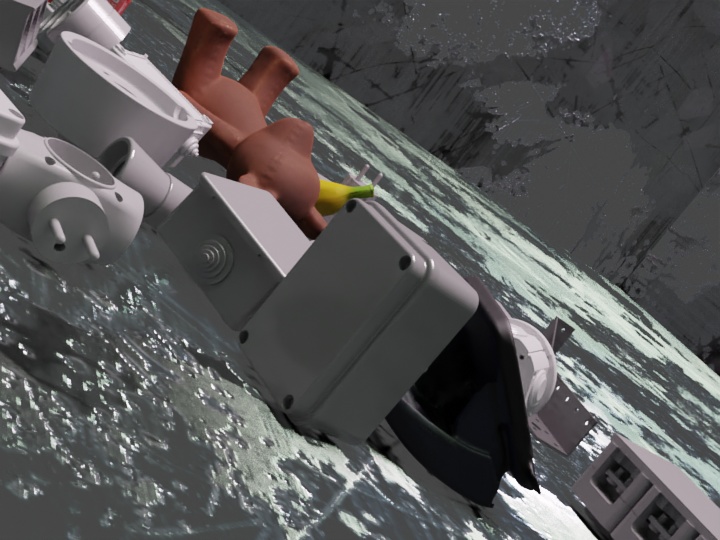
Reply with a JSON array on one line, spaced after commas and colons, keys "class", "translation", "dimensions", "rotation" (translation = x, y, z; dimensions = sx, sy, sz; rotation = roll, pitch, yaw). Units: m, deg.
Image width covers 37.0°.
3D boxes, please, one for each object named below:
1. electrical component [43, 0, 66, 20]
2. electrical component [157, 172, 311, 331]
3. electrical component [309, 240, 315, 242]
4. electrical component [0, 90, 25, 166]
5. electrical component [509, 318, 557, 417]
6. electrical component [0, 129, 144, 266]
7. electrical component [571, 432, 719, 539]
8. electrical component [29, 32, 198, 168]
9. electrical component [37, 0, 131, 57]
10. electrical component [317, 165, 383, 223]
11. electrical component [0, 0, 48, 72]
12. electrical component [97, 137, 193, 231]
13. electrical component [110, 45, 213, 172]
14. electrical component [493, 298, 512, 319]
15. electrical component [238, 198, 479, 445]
[{"class": "electrical component", "translation": [-0.257, -0.220, 0.939], "dimensions": [0.048, 0.062, 0.048], "rotation": [36, 11, -8]}, {"class": "electrical component", "translation": [-0.067, -0.007, 0.661], "dimensions": [0.099, 0.048, 0.100], "rotation": [50, 14, 18]}, {"class": "electrical component", "translation": [-0.023, 0.010, 0.783], "dimensions": [0.040, 0.040, 0.078], "rotation": [28, 14, -41]}, {"class": "electrical component", "translation": [-0.218, -0.083, 0.499], "dimensions": [0.113, 0.057, 0.078], "rotation": [44, 13, 32]}, {"class": "electrical component", "translation": [0.104, 0.077, 0.813], "dimensions": [0.080, 0.080, 0.051], "rotation": [42, 17, 20]}, {"class": "electrical component", "translation": [-0.147, -0.029, 0.535], "dimensions": [0.077, 0.044, 0.079], "rotation": [30, 13, -36]}, {"class": "electrical component", "translation": [0.226, 0.195, 0.753], "dimensions": [0.089, 0.061, 0.150], "rotation": [29, 13, -37]}, {"class": "electrical component", "translation": [-0.172, -0.105, 0.732], "dimensions": [0.108, 0.060, 0.108], "rotation": [36, 11, -8]}, {"class": "electrical component", "translation": [-0.215, -0.177, 0.865], "dimensions": [0.073, 0.052, 0.138], "rotation": [48, -11, -24]}, {"class": "electrical component", "translation": [-0.007, -0.071, 1.082], "dimensions": [0.083, 0.075, 0.047], "rotation": [30, 13, -33]}, {"class": "electrical component", "translation": [-0.256, -0.179, 0.747], "dimensions": [0.063, 0.078, 0.121], "rotation": [18, 16, -15]}, {"class": "electrical component", "translation": [-0.133, -0.049, 0.679], "dimensions": [0.065, 0.044, 0.044], "rotation": [36, 10, -37]}, {"class": "electrical component", "translation": [-0.163, -0.114, 0.817], "dimensions": [0.096, 0.061, 0.062], "rotation": [46, 10, 5]}, {"class": "electrical component", "translation": [0.106, 0.062, 0.914], "dimensions": [0.077, 0.065, 0.047], "rotation": [33, 11, -20]}, {"class": "electrical component", "translation": [-0.003, 0.027, 0.581], "dimensions": [0.057, 0.113, 0.078], "rotation": [32, 12, -43]}]
